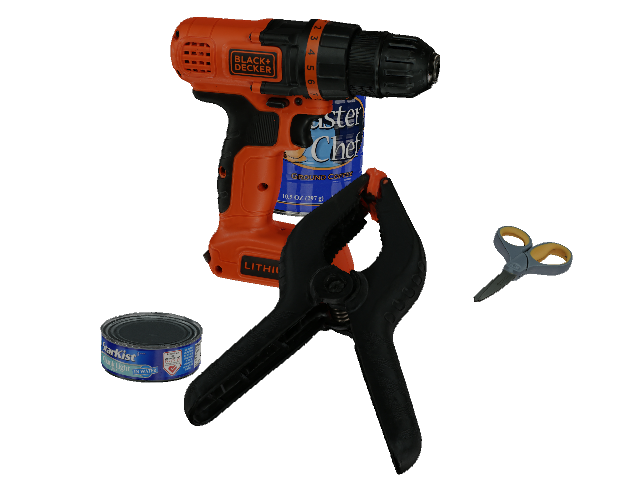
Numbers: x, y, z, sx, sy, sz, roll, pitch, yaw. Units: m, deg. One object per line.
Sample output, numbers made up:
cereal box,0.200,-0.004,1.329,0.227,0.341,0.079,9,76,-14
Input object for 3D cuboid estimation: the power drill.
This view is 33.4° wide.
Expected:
power drill,-0.012,-0.060,0.737,0.185,0.188,0.057,9,23,18

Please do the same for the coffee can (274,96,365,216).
coffee can,-0.010,-0.103,0.969,0.103,0.140,0.103,2,18,-1

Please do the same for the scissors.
scissors,0.192,0.021,1.126,0.201,0.016,0.096,-11,38,-43

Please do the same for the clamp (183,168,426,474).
clamp,0.018,0.040,0.553,0.120,0.171,0.039,21,-27,15

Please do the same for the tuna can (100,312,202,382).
tuna can,-0.144,0.090,0.907,0.086,0.034,0.086,4,15,-1
